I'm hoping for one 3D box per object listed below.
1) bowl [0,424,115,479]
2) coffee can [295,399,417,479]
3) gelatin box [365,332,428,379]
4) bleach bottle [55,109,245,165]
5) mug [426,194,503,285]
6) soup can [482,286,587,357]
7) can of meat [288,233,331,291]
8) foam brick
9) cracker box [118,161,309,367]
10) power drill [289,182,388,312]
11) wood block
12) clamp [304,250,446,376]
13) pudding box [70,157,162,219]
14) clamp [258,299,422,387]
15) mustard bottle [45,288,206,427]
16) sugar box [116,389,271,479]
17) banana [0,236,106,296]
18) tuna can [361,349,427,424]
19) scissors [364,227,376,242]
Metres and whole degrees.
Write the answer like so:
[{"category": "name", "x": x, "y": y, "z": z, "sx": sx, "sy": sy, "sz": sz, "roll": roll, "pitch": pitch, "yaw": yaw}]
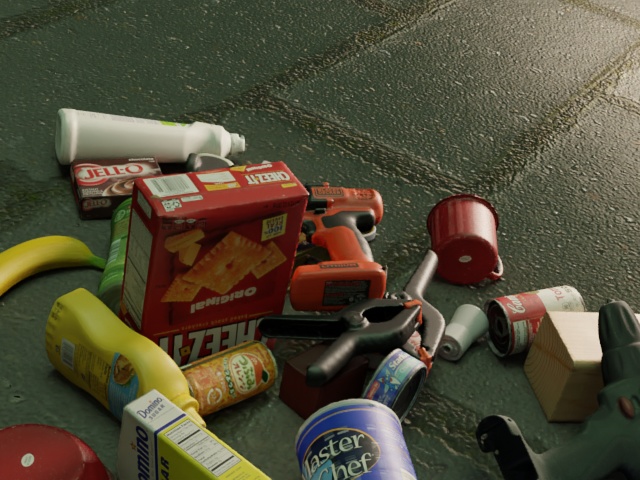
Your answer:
[{"category": "bowl", "x": -0.251, "y": 0.210, "z": 0.921, "sx": 0.162, "sy": 0.055, "sz": 0.162, "roll": 8, "pitch": 32, "yaw": -6}, {"category": "coffee can", "x": 0.038, "y": 0.226, "z": 0.947, "sx": 0.102, "sy": 0.103, "sz": 0.140, "roll": 3, "pitch": 34, "yaw": -14}, {"category": "gelatin box", "x": 0.081, "y": 0.116, "z": 1.195, "sx": 0.089, "sy": 0.030, "sz": 0.073, "roll": 13, "pitch": 33, "yaw": 1}, {"category": "bleach bottle", "x": -0.224, "y": -0.133, "z": 1.434, "sx": 0.250, "sy": 0.068, "sz": 0.103, "roll": 2, "pitch": 15, "yaw": -18}, {"category": "mug", "x": 0.190, "y": 0.009, "z": 1.354, "sx": 0.117, "sy": 0.093, "sz": 0.081, "roll": 41, "pitch": 30, "yaw": -24}, {"category": "soup can", "x": 0.249, "y": 0.093, "z": 1.237, "sx": 0.102, "sy": 0.068, "sz": 0.068, "roll": -9, "pitch": 38, "yaw": -16}, {"category": "can of meat", "x": -0.033, "y": 0.005, "z": 1.290, "sx": 0.101, "sy": 0.057, "sz": 0.084, "roll": -21, "pitch": 51, "yaw": -35}, {"category": "foam brick", "x": 0.004, "y": 0.144, "z": 1.107, "sx": 0.053, "sy": 0.051, "sz": 0.078, "roll": 34, "pitch": 39, "yaw": 30}, {"category": "cracker box", "x": -0.112, "y": 0.032, "z": 1.089, "sx": 0.163, "sy": 0.214, "sz": 0.072, "roll": -9, "pitch": 40, "yaw": -29}, {"category": "power drill", "x": -0.008, "y": 0.001, "z": 1.202, "sx": 0.184, "sy": 0.057, "sz": 0.187, "roll": -2, "pitch": 38, "yaw": -8}, {"category": "wood block", "x": 0.347, "y": 0.142, "z": 1.190, "sx": 0.206, "sy": 0.090, "sz": 0.091, "roll": 3, "pitch": 35, "yaw": -14}, {"category": "clamp", "x": 0.092, "y": 0.074, "z": 1.197, "sx": 0.164, "sy": 0.036, "sz": 0.210, "roll": -8, "pitch": 36, "yaw": -20}, {"category": "pudding box", "x": -0.255, "y": -0.067, "z": 1.354, "sx": 0.113, "sy": 0.039, "sz": 0.090, "roll": -3, "pitch": 36, "yaw": -21}, {"category": "clamp", "x": 0.024, "y": 0.092, "z": 1.107, "sx": 0.171, "sy": 0.039, "sz": 0.120, "roll": -17, "pitch": 38, "yaw": -33}, {"category": "mustard bottle", "x": -0.183, "y": 0.131, "z": 1.025, "sx": 0.192, "sy": 0.096, "sz": 0.058, "roll": 32, "pitch": 37, "yaw": 28}, {"category": "sugar box", "x": -0.102, "y": 0.216, "z": 0.926, "sx": 0.176, "sy": 0.093, "sz": 0.048, "roll": 29, "pitch": 36, "yaw": 25}, {"category": "banana", "x": -0.327, "y": 0.034, "z": 1.178, "sx": 0.070, "sy": 0.037, "sz": 0.197, "roll": 32, "pitch": 38, "yaw": 30}, {"category": "tuna can", "x": 0.074, "y": 0.156, "z": 1.082, "sx": 0.034, "sy": 0.086, "sz": 0.086, "roll": 29, "pitch": 36, "yaw": 21}, {"category": "scissors", "x": -0.027, "y": -0.021, "z": 1.382, "sx": 0.201, "sy": 0.016, "sz": 0.096, "roll": 1, "pitch": 34, "yaw": -17}]
